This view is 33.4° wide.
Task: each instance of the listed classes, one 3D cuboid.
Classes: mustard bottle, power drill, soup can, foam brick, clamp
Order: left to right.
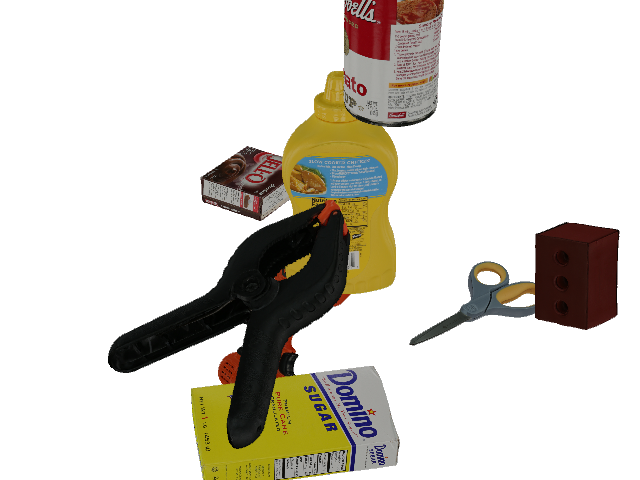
[{"bbox_3d":[-0.034,0.046,0.645,0.120,0.171,0.039,37,-19,34],"label":"clamp"},{"bbox_3d":[-0.031,0.121,1.210,0.057,0.188,0.185,14,11,-46],"label":"power drill"},{"bbox_3d":[0.016,-0.048,0.889,0.096,0.192,0.058,1,31,3],"label":"mustard bottle"},{"bbox_3d":[0.050,-0.137,0.724,0.068,0.102,0.068,0,36,0],"label":"soup can"},{"bbox_3d":[0.216,0.029,0.898,0.053,0.078,0.051,11,22,42],"label":"foam brick"}]

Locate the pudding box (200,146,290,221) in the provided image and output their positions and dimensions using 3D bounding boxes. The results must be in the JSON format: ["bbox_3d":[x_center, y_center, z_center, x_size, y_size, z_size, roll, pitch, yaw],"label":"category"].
[{"bbox_3d":[-0.082,-0.072,1.326,0.090,0.039,0.113,17,35,23],"label":"pudding box"}]

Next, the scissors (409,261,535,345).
[{"bbox_3d":[0.155,0.064,1.152,0.201,0.016,0.096,-9,40,-29],"label":"scissors"}]

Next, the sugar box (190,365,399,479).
[{"bbox_3d":[-0.025,0.168,0.966,0.176,0.048,0.093,-8,43,-8],"label":"sugar box"}]
